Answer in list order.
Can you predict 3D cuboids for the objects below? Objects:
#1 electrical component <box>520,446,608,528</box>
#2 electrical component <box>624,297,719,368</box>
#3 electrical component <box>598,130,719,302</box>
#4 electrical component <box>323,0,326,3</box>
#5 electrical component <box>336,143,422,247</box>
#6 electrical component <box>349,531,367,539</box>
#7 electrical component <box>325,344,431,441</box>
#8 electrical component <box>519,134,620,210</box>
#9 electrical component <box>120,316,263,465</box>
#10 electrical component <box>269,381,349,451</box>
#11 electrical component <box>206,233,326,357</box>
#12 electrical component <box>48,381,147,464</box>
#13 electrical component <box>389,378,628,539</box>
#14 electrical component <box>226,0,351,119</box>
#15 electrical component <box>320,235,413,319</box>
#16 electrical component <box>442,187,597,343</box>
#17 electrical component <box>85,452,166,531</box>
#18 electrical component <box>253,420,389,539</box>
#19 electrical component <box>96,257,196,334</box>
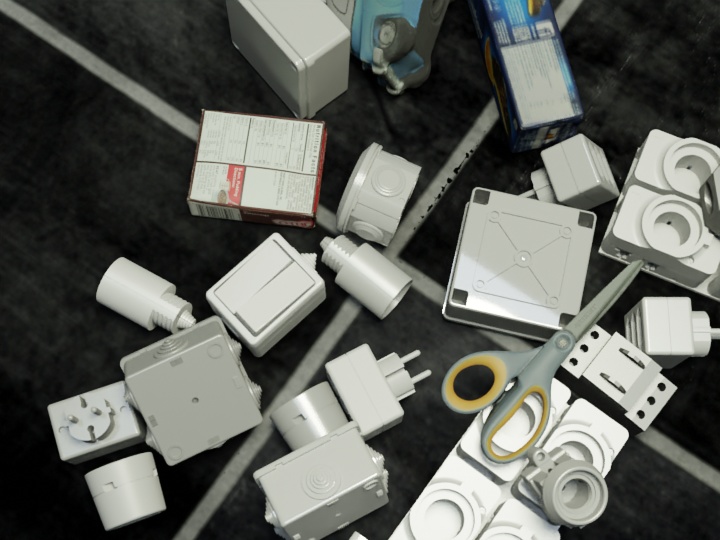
[{"bbox_3d":[0.152,0.161,0.790,0.048,0.055,0.066,-35,94,-9],"label":"electrical component"},{"bbox_3d":[0.264,0.052,0.885,0.077,0.065,0.047,0,75,0],"label":"electrical component"},{"bbox_3d":[0.313,-0.034,0.912,0.186,0.060,0.105,22,76,6],"label":"electrical component"},{"bbox_3d":[-0.049,-0.267,0.985,0.066,0.048,0.055,35,85,9],"label":"electrical component"},{"bbox_3d":[0.015,-0.063,0.910,0.051,0.080,0.080,23,76,2],"label":"electrical component"},{"bbox_3d":[0.010,0.250,0.834,0.078,0.058,0.057,35,75,10],"label":"electrical component"},{"bbox_3d":[0.020,0.093,0.883,0.077,0.047,0.065,-27,76,-7],"label":"electrical component"},{"bbox_3d":[0.173,-0.075,0.925,0.077,0.066,0.047,-24,74,24],"label":"electrical component"},{"bbox_3d":[-0.134,0.097,0.862,0.100,0.048,0.099,-25,107,-7],"label":"electrical component"},{"bbox_3d":[-0.038,0.125,0.871,0.055,0.055,0.047,-31,80,-8],"label":"electrical component"},{"bbox_3d":[-0.073,0.016,0.897,0.096,0.061,0.061,-42,79,-11],"label":"electrical component"},{"bbox_3d":[-0.213,0.120,0.860,0.066,0.076,0.047,-18,75,-5],"label":"electrical component"},{"bbox_3d":[0.116,0.176,0.853,0.105,0.060,0.186,36,77,9],"label":"electrical component"},{"bbox_3d":[-0.062,-0.202,0.934,0.056,0.108,0.108,-38,78,-12],"label":"electrical component"},{"bbox_3d":[0.000,0.000,0.911,0.081,0.043,0.043,39,78,10],"label":"electrical component"},{"bbox_3d":[0.134,-0.003,0.905,0.109,0.056,0.108,13,75,3],"label":"electrical component"},{"bbox_3d":[-0.185,0.177,0.857,0.055,0.055,0.047,-20,79,-5],"label":"electrical component"},{"bbox_3d":[-0.027,0.170,0.836,0.100,0.099,0.048,-27,64,-7],"label":"electrical component"},{"bbox_3d":[-0.175,0.027,0.903,0.081,0.043,0.043,28,76,7],"label":"electrical component"}]
